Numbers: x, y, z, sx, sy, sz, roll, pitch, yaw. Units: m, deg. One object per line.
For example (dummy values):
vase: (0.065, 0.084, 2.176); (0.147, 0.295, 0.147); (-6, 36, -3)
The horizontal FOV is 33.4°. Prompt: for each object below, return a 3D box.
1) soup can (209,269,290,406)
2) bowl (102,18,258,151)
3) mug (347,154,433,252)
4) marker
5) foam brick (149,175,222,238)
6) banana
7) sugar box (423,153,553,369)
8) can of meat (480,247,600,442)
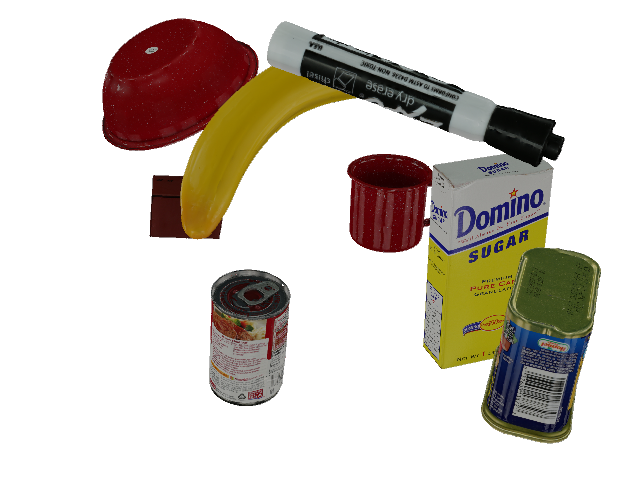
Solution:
soup can: (-0.063, 0.086, 0.935); (0.068, 0.102, 0.068); (4, 34, -3)
bowl: (-0.141, -0.155, 0.982); (0.162, 0.162, 0.055); (0, -44, 31)
mug: (0.086, -0.040, 1.173); (0.117, 0.081, 0.093); (-4, 29, -11)
marker: (0.036, -0.057, 0.416); (0.121, 0.020, 0.020); (23, 6, 14)
foam brick: (-0.146, -0.037, 1.162); (0.078, 0.051, 0.053); (2, 27, -8)
banana: (-0.030, -0.076, 0.696); (0.197, 0.070, 0.037); (-38, -23, -28)
sugar box: (0.139, 0.017, 0.895); (0.093, 0.176, 0.048); (-10, 32, -17)
can of meat: (0.142, 0.063, 0.680); (0.057, 0.084, 0.102); (13, 32, 11)
